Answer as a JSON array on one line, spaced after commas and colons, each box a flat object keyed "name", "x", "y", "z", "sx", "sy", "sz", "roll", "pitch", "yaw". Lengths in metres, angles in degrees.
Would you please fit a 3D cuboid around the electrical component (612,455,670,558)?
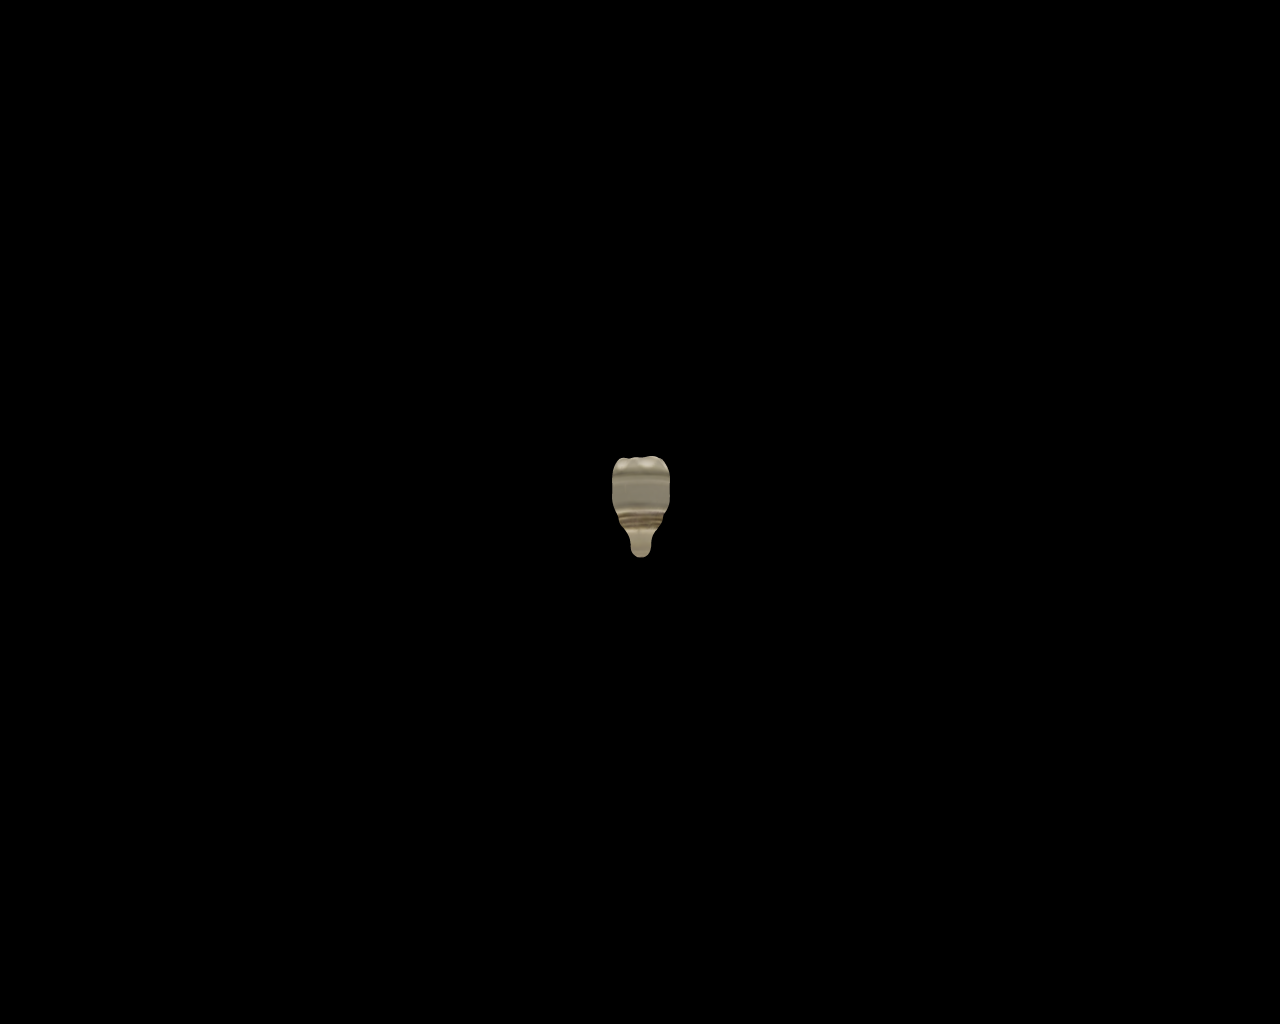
[{"name": "electrical component", "x": 0.001, "y": -0.003, "z": 0.650, "sx": 0.035, "sy": 0.061, "sz": 0.035, "roll": 0, "pitch": -4, "yaw": 0}]
